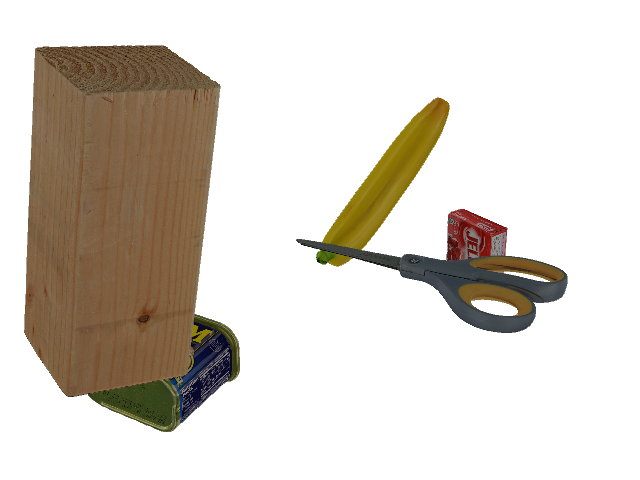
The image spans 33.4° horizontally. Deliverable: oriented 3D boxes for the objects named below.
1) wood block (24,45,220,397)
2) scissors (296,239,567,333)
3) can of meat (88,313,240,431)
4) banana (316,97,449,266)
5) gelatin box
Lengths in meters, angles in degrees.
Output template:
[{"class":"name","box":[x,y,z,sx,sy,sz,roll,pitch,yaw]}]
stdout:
[{"class":"wood block","box":[-0.133,-0.014,0.693,0.090,0.206,0.090,-7,30,-32]},{"class":"scissors","box":[0.070,0.029,0.751,0.202,0.016,0.096,5,28,12]},{"class":"can of meat","box":[-0.129,0.099,0.851,0.102,0.057,0.083,16,33,25]},{"class":"banana","box":[0.057,-0.044,0.976,0.037,0.197,0.070,37,-17,-5]},{"class":"gelatin box","box":[0.186,0.015,1.287,0.030,0.089,0.073,-21,33,-33]}]
